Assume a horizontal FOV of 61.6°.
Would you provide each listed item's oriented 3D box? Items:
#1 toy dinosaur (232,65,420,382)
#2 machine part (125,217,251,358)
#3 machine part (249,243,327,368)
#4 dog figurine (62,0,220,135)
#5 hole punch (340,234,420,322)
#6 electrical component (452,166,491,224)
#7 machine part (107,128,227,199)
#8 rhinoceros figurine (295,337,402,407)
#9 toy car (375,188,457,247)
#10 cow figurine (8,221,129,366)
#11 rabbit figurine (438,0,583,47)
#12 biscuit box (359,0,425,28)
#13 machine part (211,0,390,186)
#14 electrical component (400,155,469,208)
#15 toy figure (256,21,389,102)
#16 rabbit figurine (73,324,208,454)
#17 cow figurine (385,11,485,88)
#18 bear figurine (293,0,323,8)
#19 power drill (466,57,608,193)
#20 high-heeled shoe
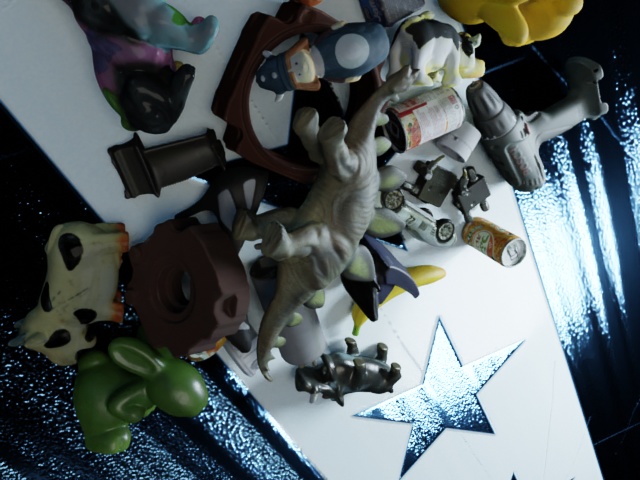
[{"bbox_3d":[-0.001,-0.002,0.685,0.198,0.105,0.471,18,112,-39],"label":"toy dinosaur"},{"bbox_3d":[-0.171,0.060,0.680,0.056,0.180,0.179,-6,120,-57],"label":"machine part"},{"bbox_3d":[-0.045,0.104,0.817,0.079,0.079,0.242,-23,119,-13],"label":"machine part"},{"bbox_3d":[-0.232,-0.233,0.567,0.219,0.109,0.191,23,105,-26],"label":"dog figurine"},{"bbox_3d":[0.087,0.043,0.821,0.092,0.142,0.115,-24,134,-11],"label":"hole punch"},{"bbox_3d":[0.251,-0.076,0.899,0.063,0.021,0.093,-34,122,-6],"label":"electrical component"},{"bbox_3d":[-0.189,-0.101,0.679,0.139,0.039,0.084,-14,114,-5],"label":"machine part"},{"bbox_3d":[0.048,0.230,0.925,0.190,0.073,0.112,6,121,-28],"label":"rhinoceros figurine"},{"bbox_3d":[0.132,-0.040,0.831,0.201,0.074,0.056,27,96,-31],"label":"toy car"},{"bbox_3d":[-0.315,0.070,0.678,0.127,0.086,0.194,6,107,-24],"label":"cow figurine"},{"bbox_3d":[0.249,-0.317,0.729,0.173,0.162,0.121,4,124,-7],"label":"rabbit figurine"},{"bbox_3d":[0.063,-0.368,0.660,0.063,0.059,0.202,-32,121,-9],"label":"biscuit box"},{"bbox_3d":[-0.021,-0.182,0.693,0.201,0.087,0.201,20,103,-31],"label":"machine part"},{"bbox_3d":[0.185,-0.092,0.848,0.102,0.045,0.078,26,99,-31],"label":"electrical component"},{"bbox_3d":[0.002,-0.205,0.611,0.154,0.058,0.064,-22,81,-12],"label":"toy figure"},{"bbox_3d":[-0.234,0.192,0.734,0.170,0.121,0.159,-7,101,14],"label":"rabbit figurine"},{"bbox_3d":[0.167,-0.262,0.741,0.167,0.068,0.098,-17,116,-37],"label":"cow figurine"},{"bbox_3d":[-0.029,-0.371,0.581,0.120,0.132,0.195,-32,128,-16],"label":"bear figurine"},{"bbox_3d":[0.347,-0.201,0.851,0.207,0.086,0.231,-39,124,-8],"label":"power drill"},{"bbox_3d":[-0.099,0.027,0.739,0.145,0.086,0.248,-21,104,5],"label":"high-heeled shoe"}]
